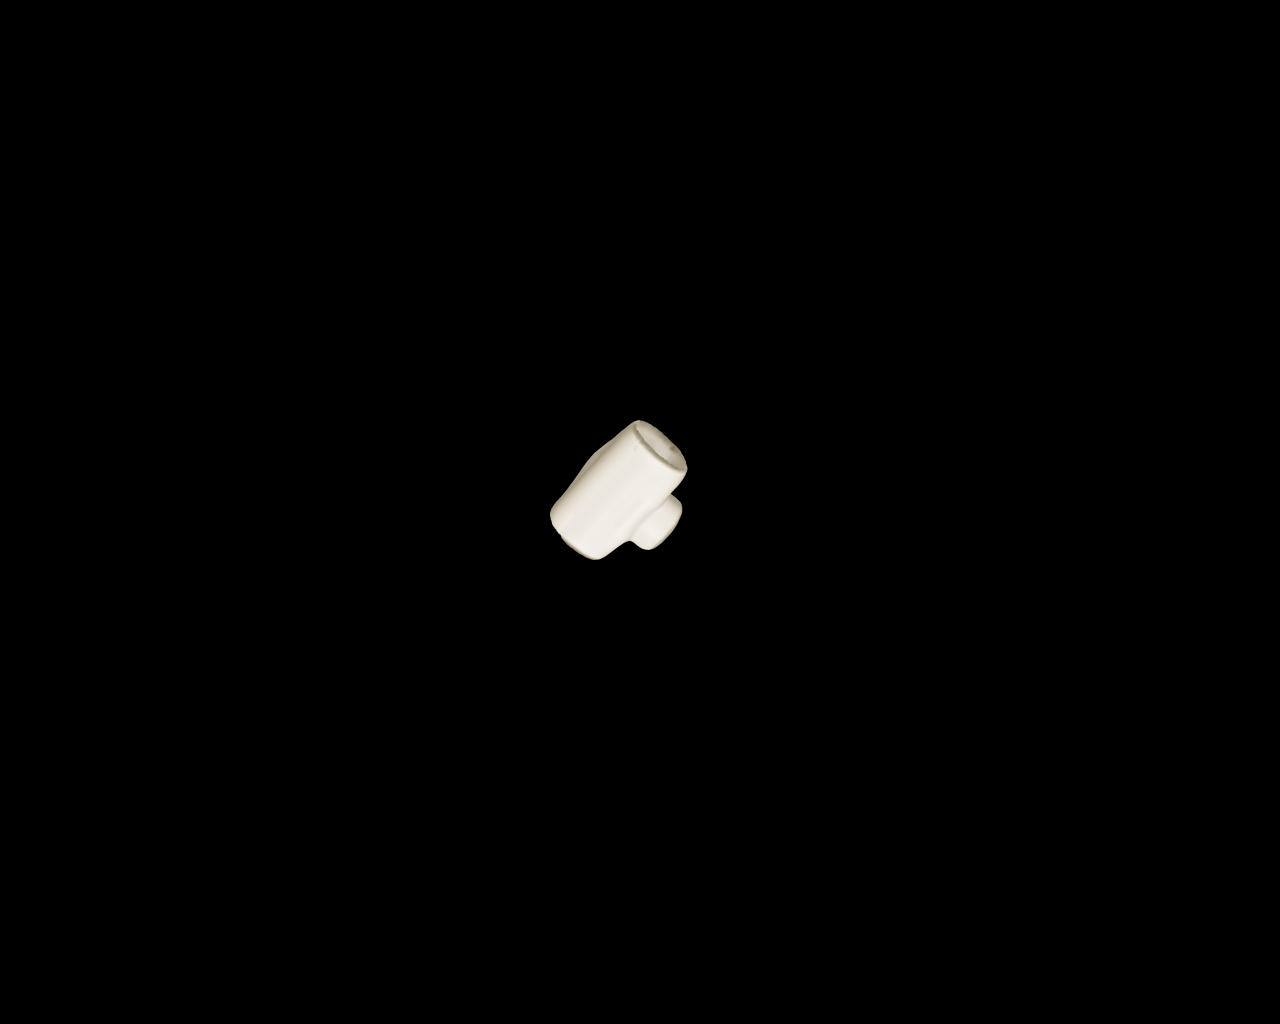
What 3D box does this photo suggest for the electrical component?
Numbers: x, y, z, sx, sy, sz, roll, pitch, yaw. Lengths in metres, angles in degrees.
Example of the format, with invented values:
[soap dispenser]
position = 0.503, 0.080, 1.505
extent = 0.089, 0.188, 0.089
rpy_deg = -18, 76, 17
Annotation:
[electrical component]
position = 0.001, -0.003, 0.650
extent = 0.079, 0.077, 0.043
rpy_deg = 38, 20, -16
